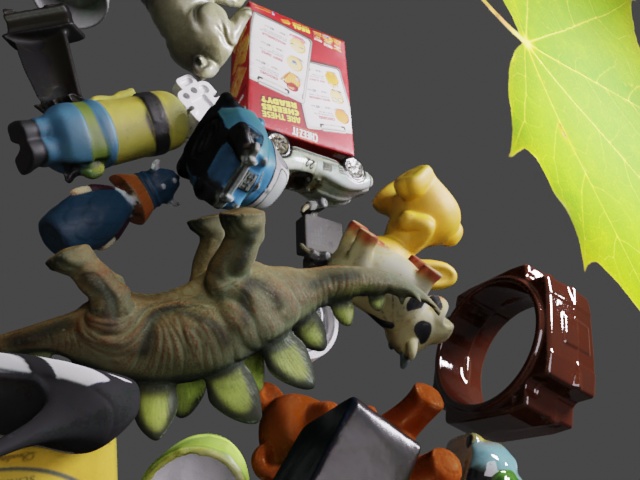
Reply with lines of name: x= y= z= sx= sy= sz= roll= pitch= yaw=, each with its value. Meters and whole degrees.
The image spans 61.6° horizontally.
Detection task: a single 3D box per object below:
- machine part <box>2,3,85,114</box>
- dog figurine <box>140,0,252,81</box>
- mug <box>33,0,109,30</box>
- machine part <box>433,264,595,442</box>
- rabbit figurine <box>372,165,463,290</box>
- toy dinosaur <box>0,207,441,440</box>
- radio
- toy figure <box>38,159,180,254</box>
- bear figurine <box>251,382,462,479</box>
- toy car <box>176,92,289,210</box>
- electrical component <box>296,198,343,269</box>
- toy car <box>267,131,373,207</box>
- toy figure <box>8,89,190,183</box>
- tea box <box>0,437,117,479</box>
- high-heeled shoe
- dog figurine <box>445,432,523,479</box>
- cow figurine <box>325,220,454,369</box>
machine part: x=-0.299 y=-0.200 z=0.596 sx=0.084 sy=0.039 sz=0.139 roll=-13 pitch=78 yaw=-22
dog figurine: x=-0.194 y=-0.301 z=0.658 sx=0.190 sy=0.121 sz=0.172 roll=28 pitch=35 yaw=-34
mug: x=-0.306 y=-0.321 z=0.641 sx=0.109 sy=0.081 sz=0.107 roll=15 pitch=48 yaw=-30
machine part: x=0.241 y=0.146 z=0.696 sx=0.087 sy=0.201 sz=0.201 roll=28 pitch=54 yaw=-17
rabbit figurine: x=0.115 y=0.005 z=0.761 sx=0.173 sy=0.122 sz=0.162 roll=-42 pitch=103 yaw=-27
toy dinosaur: x=-0.091 y=0.071 z=0.525 sx=0.471 sy=0.105 sz=0.198 roll=-13 pitch=97 yaw=-18
radio: x=-0.020 y=0.244 z=0.413 sx=0.073 sy=0.131 sz=0.229 roll=37 pitch=54 yaw=0
toy figure: x=-0.215 y=-0.037 z=0.565 sx=0.058 sy=0.064 sz=0.154 roll=27 pitch=41 yaw=22
bear figurine: x=0.031 y=0.204 z=0.572 sx=0.195 sy=0.132 sz=0.120 roll=31 pitch=31 yaw=-24
toy car: x=-0.084 y=-0.084 z=0.587 sx=0.103 sy=0.109 sz=0.162 roll=27 pitch=12 yaw=-34
electrical component: x=-0.001 y=-0.003 z=0.707 sx=0.078 sy=0.045 sz=0.102 roll=18 pitch=58 yaw=-25
toy car: x=-0.022 y=-0.088 z=0.716 sx=0.201 sy=0.073 sz=0.056 roll=14 pitch=61 yaw=-29
toy figure: x=-0.226 y=-0.113 z=0.575 sx=0.180 sy=0.089 sz=0.082 roll=-23 pitch=124 yaw=-45
tea box: x=-0.242 y=0.208 z=0.397 sx=0.169 sy=0.068 sz=0.098 roll=1 pitch=61 yaw=-29
high-heeled shoe: x=-0.268 y=0.109 z=0.407 sx=0.145 sy=0.249 sz=0.086 roll=-10 pitch=112 yaw=-74
dog figurine: x=0.222 y=0.325 z=0.613 sx=0.219 sy=0.191 sz=0.108 roll=27 pitch=46 yaw=-3
cow figurine: x=0.089 y=0.075 z=0.673 sx=0.195 sy=0.127 sz=0.086 roll=31 pitch=9 yaw=-19
